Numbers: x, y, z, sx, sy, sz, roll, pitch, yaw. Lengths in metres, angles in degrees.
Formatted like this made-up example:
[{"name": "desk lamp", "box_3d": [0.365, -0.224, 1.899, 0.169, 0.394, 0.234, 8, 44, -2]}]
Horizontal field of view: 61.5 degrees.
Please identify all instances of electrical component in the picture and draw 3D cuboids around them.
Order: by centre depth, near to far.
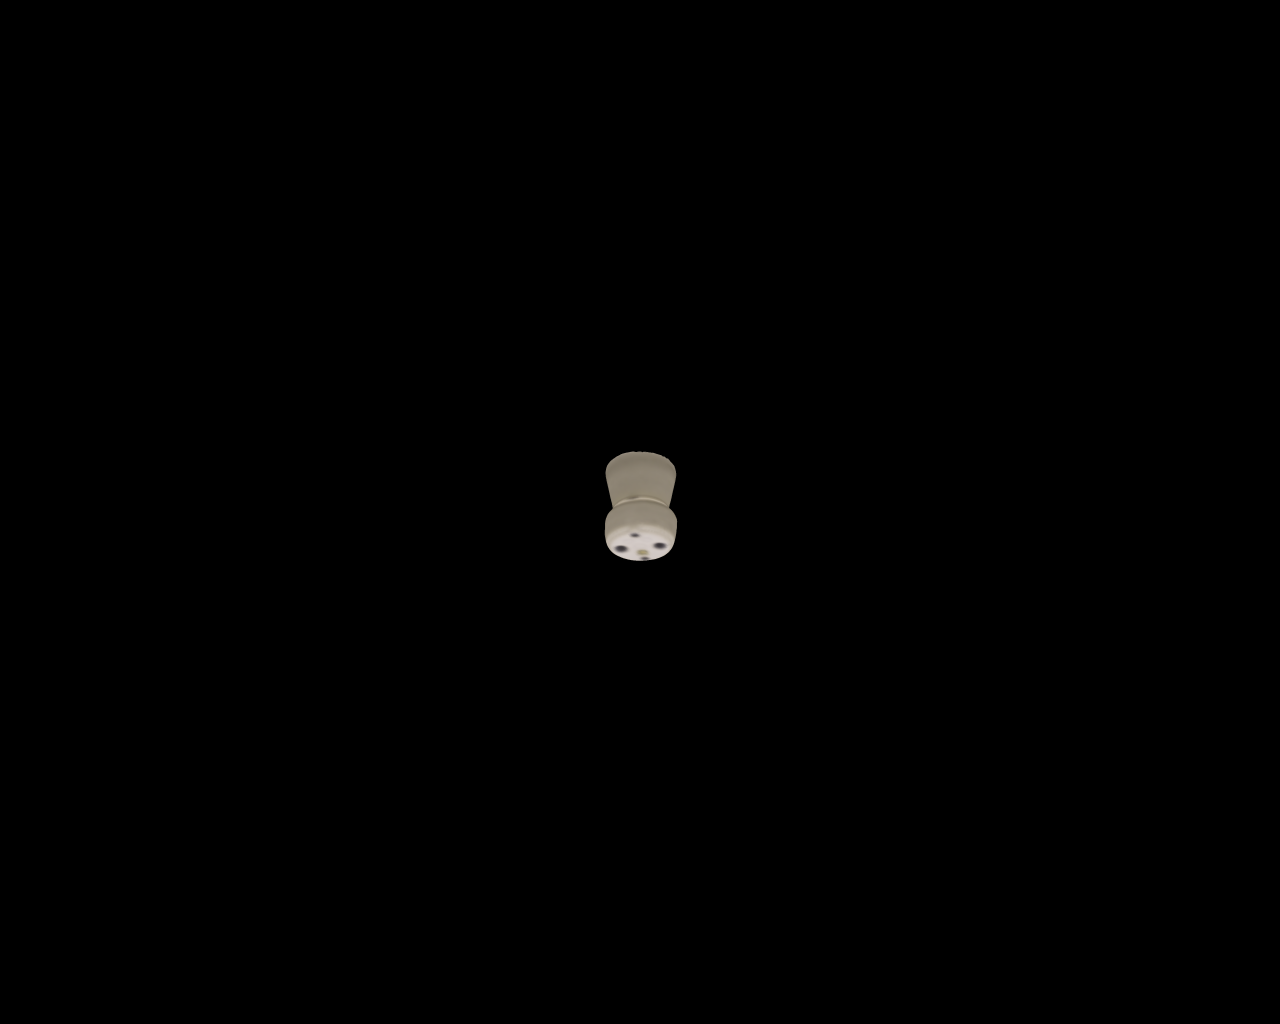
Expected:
[{"name": "electrical component", "box_3d": [0.001, -0.003, 0.650, 0.045, 0.055, 0.044, 0, -31, 0]}]
